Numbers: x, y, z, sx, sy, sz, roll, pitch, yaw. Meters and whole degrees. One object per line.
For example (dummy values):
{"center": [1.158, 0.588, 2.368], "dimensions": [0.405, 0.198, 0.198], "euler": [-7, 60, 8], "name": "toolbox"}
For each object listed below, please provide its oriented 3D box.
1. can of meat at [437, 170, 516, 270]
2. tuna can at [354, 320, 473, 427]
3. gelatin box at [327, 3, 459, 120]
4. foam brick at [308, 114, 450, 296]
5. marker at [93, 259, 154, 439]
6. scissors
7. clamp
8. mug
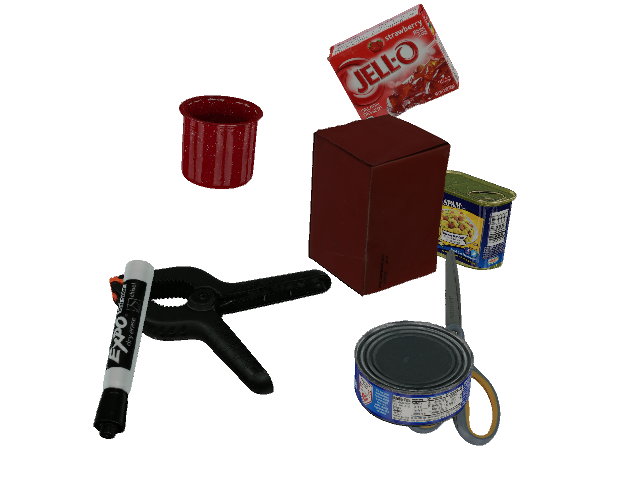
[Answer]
{"center": [0.161, -0.022, 1.181], "dimensions": [0.057, 0.084, 0.102], "euler": [-16, 30, -42], "name": "can of meat"}
{"center": [0.067, 0.096, 0.774], "dimensions": [0.086, 0.034, 0.086], "euler": [0, 31, 0], "name": "tuna can"}
{"center": [0.061, -0.144, 0.891], "dimensions": [0.089, 0.073, 0.030], "euler": [-23, 25, 19], "name": "gelatin box"}
{"center": [0.029, -0.020, 0.562], "dimensions": [0.052, 0.078, 0.051], "euler": [-16, 35, -31], "name": "foam brick"}
{"center": [-0.122, 0.066, 0.663], "dimensions": [0.020, 0.121, 0.020], "euler": [3, -36, 2], "name": "marker"}
{"center": [0.106, 0.097, 0.979], "dimensions": [0.096, 0.202, 0.016], "euler": [-9, -34, -9], "name": "scissors"}
{"center": [-0.108, 0.072, 1.013], "dimensions": [0.210, 0.036, 0.164], "euler": [7, 38, 11], "name": "clamp"}
{"center": [-0.111, -0.114, 1.209], "dimensions": [0.093, 0.081, 0.117], "euler": [10, 27, 8], "name": "mug"}
